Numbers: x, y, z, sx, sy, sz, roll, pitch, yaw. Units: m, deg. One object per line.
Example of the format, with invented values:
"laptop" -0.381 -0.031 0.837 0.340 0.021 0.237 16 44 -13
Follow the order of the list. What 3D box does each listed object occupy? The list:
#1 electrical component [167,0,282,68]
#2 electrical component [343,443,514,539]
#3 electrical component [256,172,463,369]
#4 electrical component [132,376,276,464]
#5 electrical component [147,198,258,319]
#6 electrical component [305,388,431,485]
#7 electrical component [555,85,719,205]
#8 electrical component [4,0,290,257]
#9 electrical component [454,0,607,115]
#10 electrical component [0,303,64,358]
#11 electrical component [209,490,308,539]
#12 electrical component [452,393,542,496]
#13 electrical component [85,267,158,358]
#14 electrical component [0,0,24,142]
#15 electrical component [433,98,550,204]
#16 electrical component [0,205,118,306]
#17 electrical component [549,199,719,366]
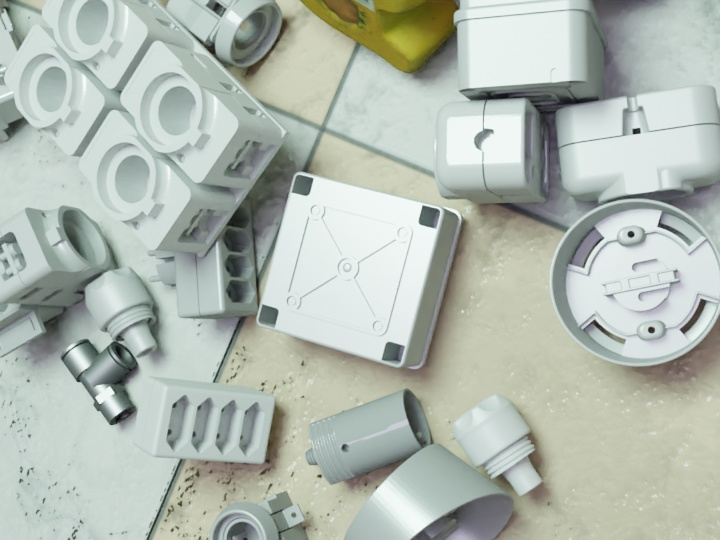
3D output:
"electrical component" -0.092 -0.179 0.753 0.057 0.058 0.078 39 99 19
"electrical component" 0.040 0.158 0.668 0.064 0.099 0.099 41 99 23
"electrical component" 0.000 0.000 0.711 0.109 0.056 0.108 15 91 19
"electrical component" -0.114 0.099 0.739 0.076 0.083 0.047 10 90 57
"electrical component" -0.118 -0.007 0.756 0.076 0.047 0.083 -7 84 25
"electrical component" 0.001 0.112 0.710 0.081 0.043 0.043 -22 80 16
"electrical component" 0.172 -0.073 0.659 0.095 0.054 0.059 -7 84 18
"electrical component" -0.150 -0.110 0.714 0.186 0.060 0.105 46 111 23
"electrical component" 0.106 -0.131 0.654 0.078 0.113 0.057 -1 89 19
"electrical component" -0.255 0.019 0.791 0.042 0.064 0.081 -28 78 15
"electrical component" -0.071 0.178 0.723 0.066 0.055 0.048 -30 78 15
"electrical component" 0.090 0.112 0.680 0.043 0.043 0.062 -38 77 13
"electrical component" -0.167 0.033 0.772 0.043 0.043 0.062 -35 77 13
"electrical component" -0.289 -0.169 0.814 0.063 0.078 0.121 -25 78 -7
"electrical component" 0.081 -0.072 0.667 0.059 0.095 0.053 0 87 19
"electrical component" -0.218 -0.010 0.767 0.056 0.089 0.050 -30 78 15
"electrical component" 0.169 0.008 0.649 0.099 0.064 0.099 -1 86 19
